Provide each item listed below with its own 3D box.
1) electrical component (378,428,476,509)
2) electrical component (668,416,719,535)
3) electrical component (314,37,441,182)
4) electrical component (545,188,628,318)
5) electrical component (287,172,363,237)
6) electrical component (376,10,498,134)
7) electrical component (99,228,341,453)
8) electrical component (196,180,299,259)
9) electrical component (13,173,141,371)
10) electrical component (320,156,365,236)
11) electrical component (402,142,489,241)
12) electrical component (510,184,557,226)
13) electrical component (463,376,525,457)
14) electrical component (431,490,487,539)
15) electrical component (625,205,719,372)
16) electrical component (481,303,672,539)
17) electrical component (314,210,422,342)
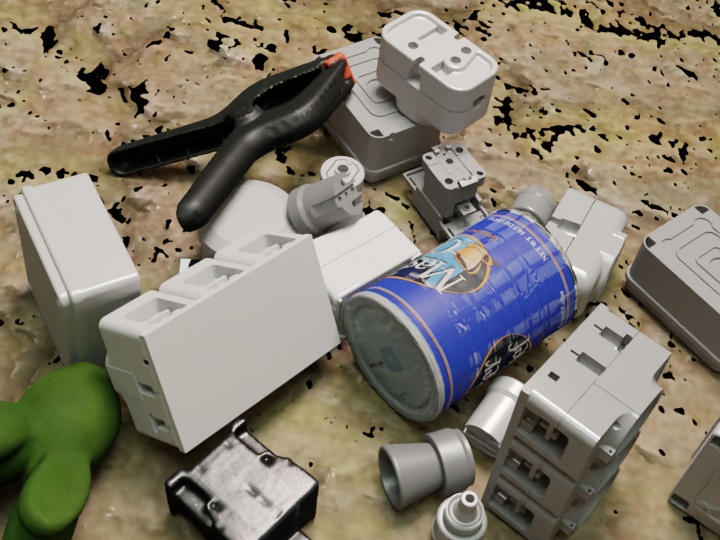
[{"bbox_3d":[0.045,0.135,0.734,0.055,0.045,0.045,-12,55,-16],"label":"electrical component"},{"bbox_3d":[0.276,0.143,0.712,0.109,0.108,0.056,34,59,19],"label":"electrical component"},{"bbox_3d":[0.013,-0.139,0.933,0.078,0.057,0.113,-23,58,-22],"label":"electrical component"},{"bbox_3d":[0.172,-0.012,0.854,0.059,0.053,0.095,26,54,14],"label":"electrical component"},{"bbox_3d":[-0.026,-0.050,0.816,0.040,0.046,0.040,27,53,-43],"label":"electrical component"},{"bbox_3d":[0.061,-0.158,0.877,0.054,0.059,0.095,-35,64,-28],"label":"electrical component"},{"bbox_3d":[-0.095,0.043,0.742,0.062,0.089,0.150,10,33,44],"label":"electrical component"},{"bbox_3d":[-0.088,-0.027,0.840,0.080,0.051,0.080,3,52,-4],"label":"electrical component"},{"bbox_3d":[-0.198,0.007,0.766,0.056,0.108,0.108,-19,57,-23],"label":"electrical component"},{"bbox_3d":[-0.016,-0.059,0.863,0.044,0.065,0.044,3,52,-4],"label":"electrical component"},{"bbox_3d":[0.073,-0.066,0.879,0.042,0.063,0.081,-23,57,-19],"label":"electrical component"},{"bbox_3d":[0.137,-0.040,0.885,0.035,0.035,0.061,25,56,13],"label":"electrical component"},{"bbox_3d":[0.100,0.105,0.767,0.040,0.040,0.046,32,61,18],"label":"electrical component"},{"bbox_3d":[0.067,0.163,0.703,0.035,0.061,0.035,3,52,-4],"label":"electrical component"},{"bbox_3d":[0.275,0.014,0.843,0.078,0.057,0.113,-29,61,-25],"label":"electrical component"},{"bbox_3d":[0.140,0.108,0.698,0.062,0.150,0.089,36,57,21],"label":"electrical component"},{"bbox_3d":[0.000,0.000,0.822,0.096,0.061,0.061,-30,61,-25],"label":"electrical component"}]
